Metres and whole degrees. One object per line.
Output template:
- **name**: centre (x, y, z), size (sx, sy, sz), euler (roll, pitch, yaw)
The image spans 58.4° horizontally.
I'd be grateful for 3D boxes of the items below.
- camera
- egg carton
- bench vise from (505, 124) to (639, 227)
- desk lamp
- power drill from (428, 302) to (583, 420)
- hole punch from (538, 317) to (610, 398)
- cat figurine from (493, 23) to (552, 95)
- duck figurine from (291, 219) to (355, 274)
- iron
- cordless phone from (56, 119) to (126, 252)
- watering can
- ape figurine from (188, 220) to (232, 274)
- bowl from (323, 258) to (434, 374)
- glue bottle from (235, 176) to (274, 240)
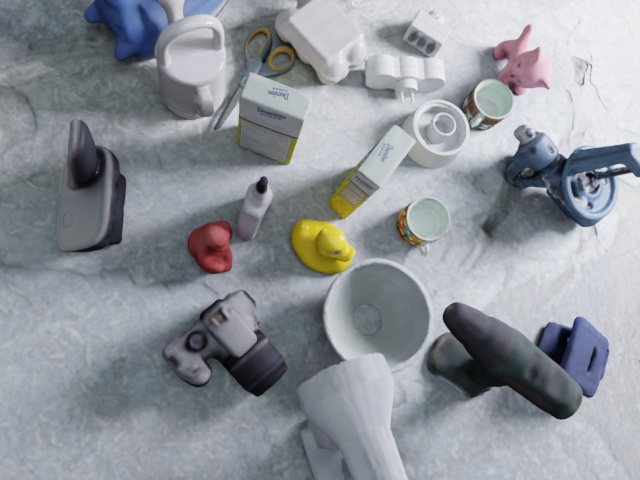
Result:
- **camera**: centre (-0.121, 0.157, 0.784), size (0.143, 0.100, 0.137), euler (-42, 88, -18)
- **egg carton**: centre (0.004, -0.333, 0.944), size (0.150, 0.069, 0.107), euler (46, 72, 2)
- **bench vise**: centre (0.402, -0.108, 0.895), size (0.207, 0.219, 0.121), euler (21, 73, -6)
- **desk lamp**: centre (0.045, 0.255, 0.736), size (0.118, 0.213, 0.203), euler (-16, 80, -15)
- **power drill**: centre (0.234, 0.169, 0.799), size (0.229, 0.208, 0.076), euler (32, 73, -3)
- **hole punch**: centre (0.404, 0.182, 0.893), size (0.101, 0.091, 0.109), euler (27, 73, -4)
- **cat figurine**: centre (0.356, -0.308, 0.987), size (0.067, 0.117, 0.128), euler (3, 76, -11)
- **duck figurine**: centre (0.008, 0.003, 0.856), size (0.104, 0.086, 0.077), euler (35, 72, -2)
- **iron**: centre (-0.227, -0.389, 0.871), size (0.259, 0.141, 0.118), euler (-38, 86, -17)
- **cordless phone**: centre (-0.314, -0.067, 0.753), size (0.094, 0.185, 0.147), euler (-2, 77, -12)
- **watering can**: centre (-0.189, -0.266, 0.822), size (0.101, 0.194, 0.173), euler (-41, 87, -17)
- **ape figurine**: centre (-0.151, 0.004, 0.819), size (0.076, 0.092, 0.078), euler (31, 73, -3)
- **bowl**: centre (0.079, 0.116, 0.849), size (0.167, 0.074, 0.167), euler (3, 76, -11)
- **glue bottle**: centre (-0.088, -0.054, 0.804), size (0.037, 0.173, 0.078), euler (22, 73, -5)
